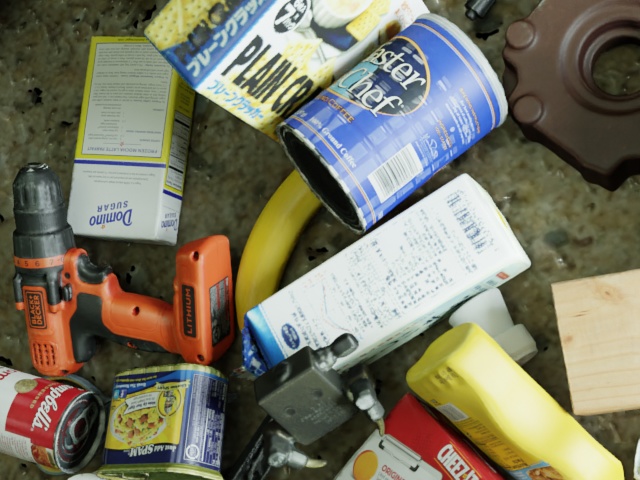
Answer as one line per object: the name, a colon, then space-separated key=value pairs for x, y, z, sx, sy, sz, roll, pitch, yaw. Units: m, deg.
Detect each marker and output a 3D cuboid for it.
marker: x=0.156 y=-0.224 z=0.843 sx=0.020 sy=0.020 sz=0.121 roll=41 pitch=96 yaw=22

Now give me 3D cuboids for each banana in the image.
banana: x=-0.015 y=-0.014 z=0.861 sx=0.198 sy=0.037 sz=0.070 roll=-48 pitch=66 yaw=7

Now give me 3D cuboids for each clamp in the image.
clamp: x=-0.066 y=0.200 z=0.830 sx=0.172 sy=0.039 sz=0.120 roll=-33 pitch=30 yaw=26

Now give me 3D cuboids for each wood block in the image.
wood block: x=0.270 y=0.060 z=0.712 sx=0.206 sy=0.090 sz=0.090 roll=-11 pitch=77 yaw=18

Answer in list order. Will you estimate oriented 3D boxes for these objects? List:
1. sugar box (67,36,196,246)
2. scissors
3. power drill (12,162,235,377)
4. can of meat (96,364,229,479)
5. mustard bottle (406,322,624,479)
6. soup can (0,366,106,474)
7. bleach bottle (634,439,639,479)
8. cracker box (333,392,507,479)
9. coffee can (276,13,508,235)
sugar box: x=-0.161 y=-0.086 z=0.926 sx=0.093 sy=0.048 sz=0.176 roll=5 pitch=86 yaw=21
scissors: x=-0.167 y=0.161 z=0.900 sx=0.202 sy=0.016 sz=0.096 roll=6 pitch=84 yaw=22
power drill: x=-0.165 y=0.029 z=0.873 sx=0.188 sy=0.057 sz=0.184 roll=4 pitch=109 yaw=22
can of meat: x=-0.121 y=0.145 z=0.834 sx=0.102 sy=0.057 sz=0.084 roll=-10 pitch=65 yaw=33
mustard bottle: x=0.150 y=0.141 z=0.734 sx=0.191 sy=0.096 sz=0.058 roll=43 pitch=70 yaw=0
soup can: x=-0.238 y=0.147 z=0.882 sx=0.102 sy=0.068 sz=0.068 roll=12 pitch=85 yaw=22
bleach bottle: x=0.331 y=0.174 z=0.685 sx=0.251 sy=0.068 sz=0.102 roll=7 pitch=82 yaw=24
cracker box: x=0.053 y=0.242 z=0.742 sx=0.214 sy=0.072 sz=0.164 roll=-51 pitch=39 yaw=6
coffee can: x=0.053 y=-0.086 z=0.792 sx=0.140 sy=0.103 sz=0.103 roll=-38 pitch=69 yaw=-9
